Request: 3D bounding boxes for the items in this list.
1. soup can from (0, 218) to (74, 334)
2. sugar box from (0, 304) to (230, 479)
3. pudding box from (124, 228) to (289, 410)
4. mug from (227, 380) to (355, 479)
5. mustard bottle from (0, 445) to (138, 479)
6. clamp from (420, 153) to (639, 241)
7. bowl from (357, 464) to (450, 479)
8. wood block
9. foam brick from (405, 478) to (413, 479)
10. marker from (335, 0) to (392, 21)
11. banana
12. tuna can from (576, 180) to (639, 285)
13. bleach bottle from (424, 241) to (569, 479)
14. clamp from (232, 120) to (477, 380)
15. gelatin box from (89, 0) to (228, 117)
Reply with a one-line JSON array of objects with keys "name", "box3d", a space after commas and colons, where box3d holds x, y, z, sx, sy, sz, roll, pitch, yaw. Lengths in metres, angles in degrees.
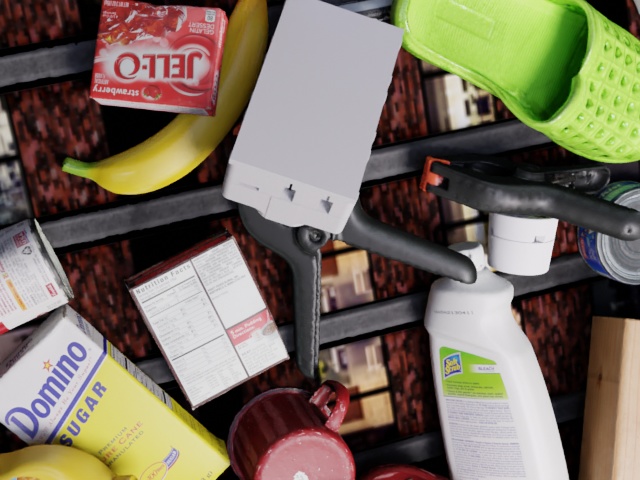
[{"name": "soup can", "box3d": [-0.237, 0.035, 0.761, 0.102, 0.068, 0.068, -26, 107, -9]}, {"name": "sugar box", "box3d": [-0.162, 0.141, 0.813, 0.093, 0.048, 0.176, -45, 110, 1]}, {"name": "pudding box", "box3d": [-0.086, 0.060, 0.822, 0.090, 0.039, 0.113, -27, 105, -8]}, {"name": "mug", "box3d": [-0.014, 0.163, 0.838, 0.093, 0.081, 0.117, 36, 91, -18]}, {"name": "mustard bottle", "box3d": [-0.207, 0.194, 0.773, 0.192, 0.058, 0.096, -4, 114, 8]}, {"name": "clamp", "box3d": [0.167, -0.036, 0.831, 0.171, 0.120, 0.039, 2, 109, -11]}, {"name": "bowl", "box3d": [0.094, 0.252, 0.868, 0.055, 0.162, 0.162, -13, 107, -46]}, {"name": "wood block", "box3d": [0.271, 0.170, 0.880, 0.090, 0.091, 0.206, 6, 87, -3]}, {"name": "foam brick", "box3d": [0.044, 0.224, 0.810, 0.078, 0.051, 0.053, -21, 76, -36]}, {"name": "marker", "box3d": [0.050, -0.178, 0.818, 0.121, 0.020, 0.020, -13, 104, -12]}, {"name": "banana", "box3d": [-0.097, -0.096, 0.787, 0.198, 0.037, 0.069, -43, 108, -3]}, {"name": "tuna can", "box3d": [0.263, -0.006, 0.902, 0.086, 0.034, 0.086, -3, 102, -14]}, {"name": "bleach bottle", "box3d": [0.144, 0.124, 0.867, 0.103, 0.068, 0.251, -4, 105, 30]}, {"name": "clamp", "box3d": [-0.005, 0.001, 0.821, 0.165, 0.036, 0.210, -40, 100, 17]}, {"name": "gelatin box", "box3d": [-0.114, -0.130, 0.758, 0.089, 0.030, 0.073, 7, 87, 4]}]
